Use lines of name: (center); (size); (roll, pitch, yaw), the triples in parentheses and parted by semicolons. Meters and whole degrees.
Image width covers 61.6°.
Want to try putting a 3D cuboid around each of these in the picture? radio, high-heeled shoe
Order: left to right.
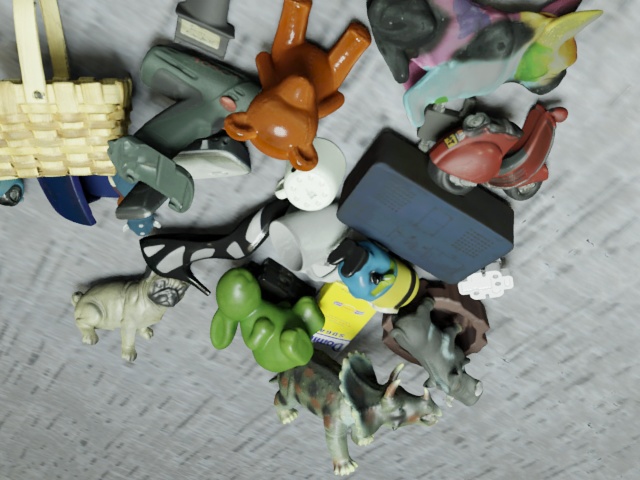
high-heeled shoe: (-0.167, -0.019, 0.834); (0.145, 0.086, 0.248); (44, 107, -4)
radio: (0.144, -0.036, 0.754); (0.229, 0.073, 0.131); (30, 137, -12)

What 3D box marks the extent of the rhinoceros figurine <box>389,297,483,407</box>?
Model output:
rhinoceros figurine: (0.185, 0.177, 0.829); (0.073, 0.112, 0.190); (-32, 110, 28)

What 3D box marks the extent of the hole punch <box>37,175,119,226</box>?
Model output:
hole punch: (-0.373, -0.088, 0.799); (0.116, 0.092, 0.142); (3, 132, 11)

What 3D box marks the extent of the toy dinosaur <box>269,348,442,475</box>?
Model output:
toy dinosaur: (0.002, 0.249, 0.916); (0.405, 0.131, 0.192); (13, 112, 47)

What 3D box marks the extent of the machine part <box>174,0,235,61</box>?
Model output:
machine part: (-0.130, -0.287, 0.635); (0.084, 0.039, 0.138); (23, 130, 1)

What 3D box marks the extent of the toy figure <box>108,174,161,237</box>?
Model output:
toy figure: (-0.277, -0.072, 0.814); (0.064, 0.058, 0.154); (14, 134, 6)

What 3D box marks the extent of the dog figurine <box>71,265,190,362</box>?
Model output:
dog figurine: (-0.331, 0.089, 0.936); (0.172, 0.121, 0.190); (27, 113, -15)

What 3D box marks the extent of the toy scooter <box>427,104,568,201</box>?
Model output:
toy scooter: (0.232, -0.117, 0.672); (0.184, 0.075, 0.135); (6, 135, -24)

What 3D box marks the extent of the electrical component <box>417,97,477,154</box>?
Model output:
electrical component: (0.163, -0.149, 0.705); (0.063, 0.021, 0.094); (15, 128, -4)

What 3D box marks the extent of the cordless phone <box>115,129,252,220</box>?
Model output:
cordless phone: (-0.179, -0.085, 0.707); (0.147, 0.184, 0.088); (-2, 123, 11)

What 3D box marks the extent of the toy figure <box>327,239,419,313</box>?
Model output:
toy figure: (0.085, 0.053, 0.783); (0.089, 0.082, 0.180); (-28, 144, 16)

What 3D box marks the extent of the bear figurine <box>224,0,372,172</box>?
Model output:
bear figurine: (-0.024, -0.177, 0.603); (0.120, 0.196, 0.132); (26, 126, -8)

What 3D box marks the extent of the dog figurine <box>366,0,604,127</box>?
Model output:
dog figurine: (0.180, -0.230, 0.589); (0.219, 0.108, 0.191); (-20, 120, 18)

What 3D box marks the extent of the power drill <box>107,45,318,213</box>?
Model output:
power drill: (-0.134, -0.133, 0.650); (0.232, 0.207, 0.086); (30, 149, -4)

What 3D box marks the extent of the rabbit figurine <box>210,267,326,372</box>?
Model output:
rabbit figurine: (-0.098, 0.112, 0.834); (0.159, 0.121, 0.170); (-25, 112, 39)

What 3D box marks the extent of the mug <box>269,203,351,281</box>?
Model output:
mug: (-0.002, -0.002, 0.781); (0.109, 0.107, 0.081); (57, 152, 3)

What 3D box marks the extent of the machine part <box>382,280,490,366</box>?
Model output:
machine part: (0.192, 0.142, 0.907); (0.179, 0.056, 0.179); (4, 130, 5)

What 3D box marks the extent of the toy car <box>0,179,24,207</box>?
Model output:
toy car: (-0.507, -0.111, 0.785); (0.109, 0.103, 0.161); (12, 173, 6)

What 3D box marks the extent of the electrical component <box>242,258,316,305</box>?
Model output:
electrical component: (-0.092, 0.097, 0.916); (0.134, 0.058, 0.115); (34, 123, -17)
